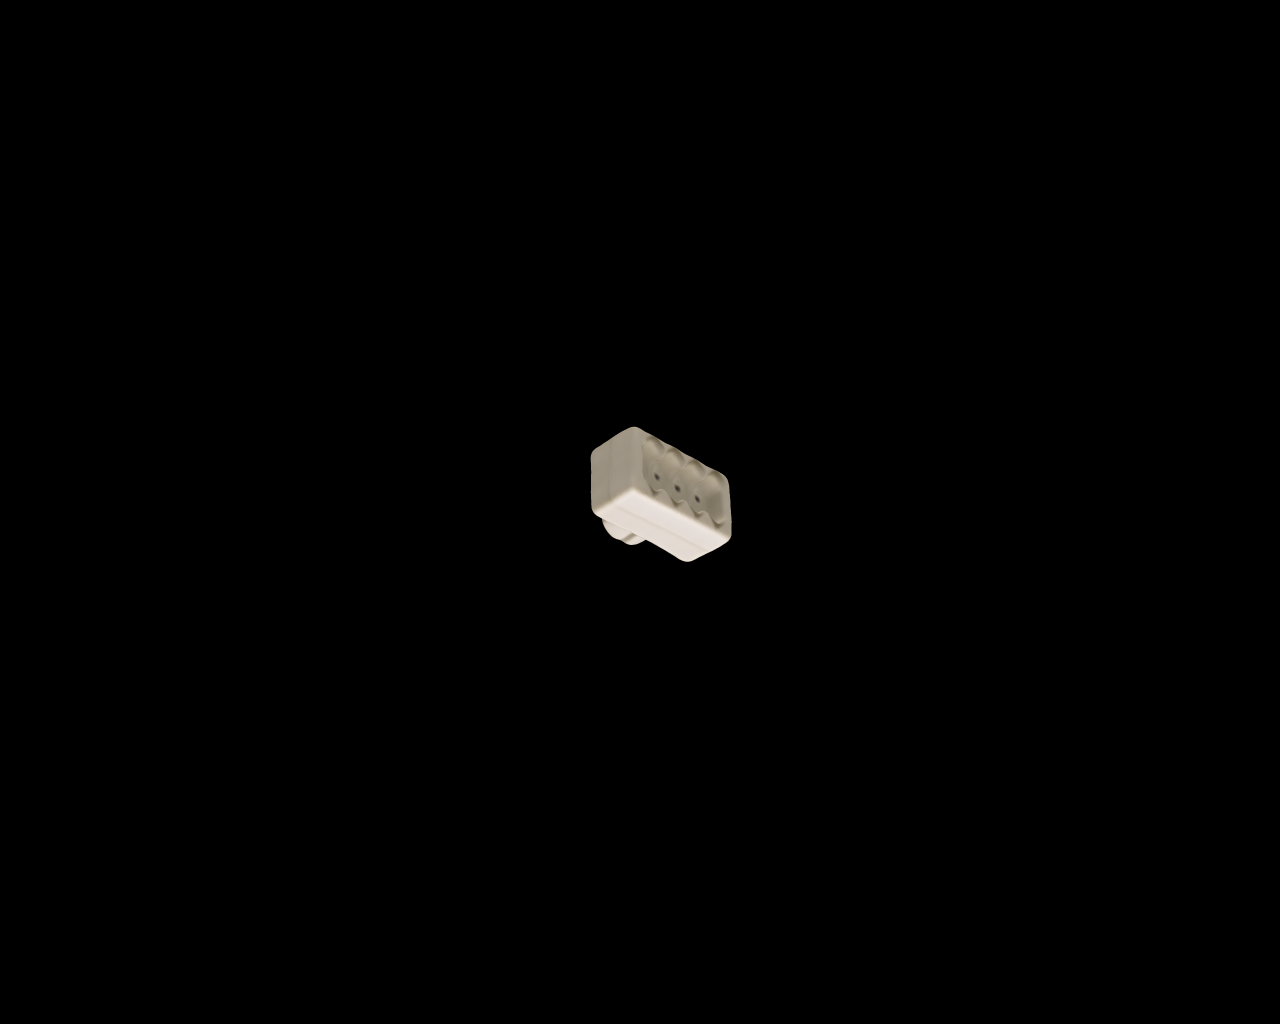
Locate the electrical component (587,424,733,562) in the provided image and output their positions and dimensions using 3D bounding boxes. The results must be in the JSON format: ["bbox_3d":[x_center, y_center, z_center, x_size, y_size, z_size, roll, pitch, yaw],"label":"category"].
[{"bbox_3d":[0.001,-0.003,0.650,0.083,0.047,0.075,27,-41,-36],"label":"electrical component"}]
